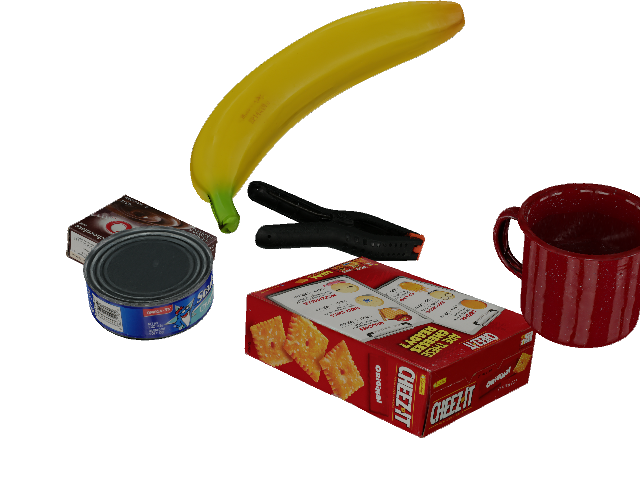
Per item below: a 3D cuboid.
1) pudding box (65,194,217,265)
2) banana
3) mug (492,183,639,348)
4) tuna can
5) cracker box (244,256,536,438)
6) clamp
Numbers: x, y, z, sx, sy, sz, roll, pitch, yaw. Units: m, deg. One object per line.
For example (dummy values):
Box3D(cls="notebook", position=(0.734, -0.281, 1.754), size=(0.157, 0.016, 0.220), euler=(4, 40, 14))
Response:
Box3D(cls="pudding box", position=(-0.169, 0.006, 1.010), size=(0.114, 0.039, 0.089), euler=(22, 30, 19))
Box3D(cls="banana", position=(-0.006, -0.077, 0.569), size=(0.070, 0.197, 0.037), euler=(34, -27, 23))
Box3D(cls="mug", position=(0.170, 0.015, 0.734), size=(0.117, 0.081, 0.093), euler=(22, 41, 32))
Box3D(cls="tuna can", position=(-0.114, 0.028, 0.718), size=(0.086, 0.034, 0.086), euler=(0, 36, 0))
Box3D(cls="cracker box", position=(0.061, 0.090, 0.972), size=(0.214, 0.072, 0.163), euler=(21, 25, 39))
Box3D(cls="clamp", position=(0.016, -0.009, 1.196), size=(0.210, 0.036, 0.164), euler=(15, 21, -5))
